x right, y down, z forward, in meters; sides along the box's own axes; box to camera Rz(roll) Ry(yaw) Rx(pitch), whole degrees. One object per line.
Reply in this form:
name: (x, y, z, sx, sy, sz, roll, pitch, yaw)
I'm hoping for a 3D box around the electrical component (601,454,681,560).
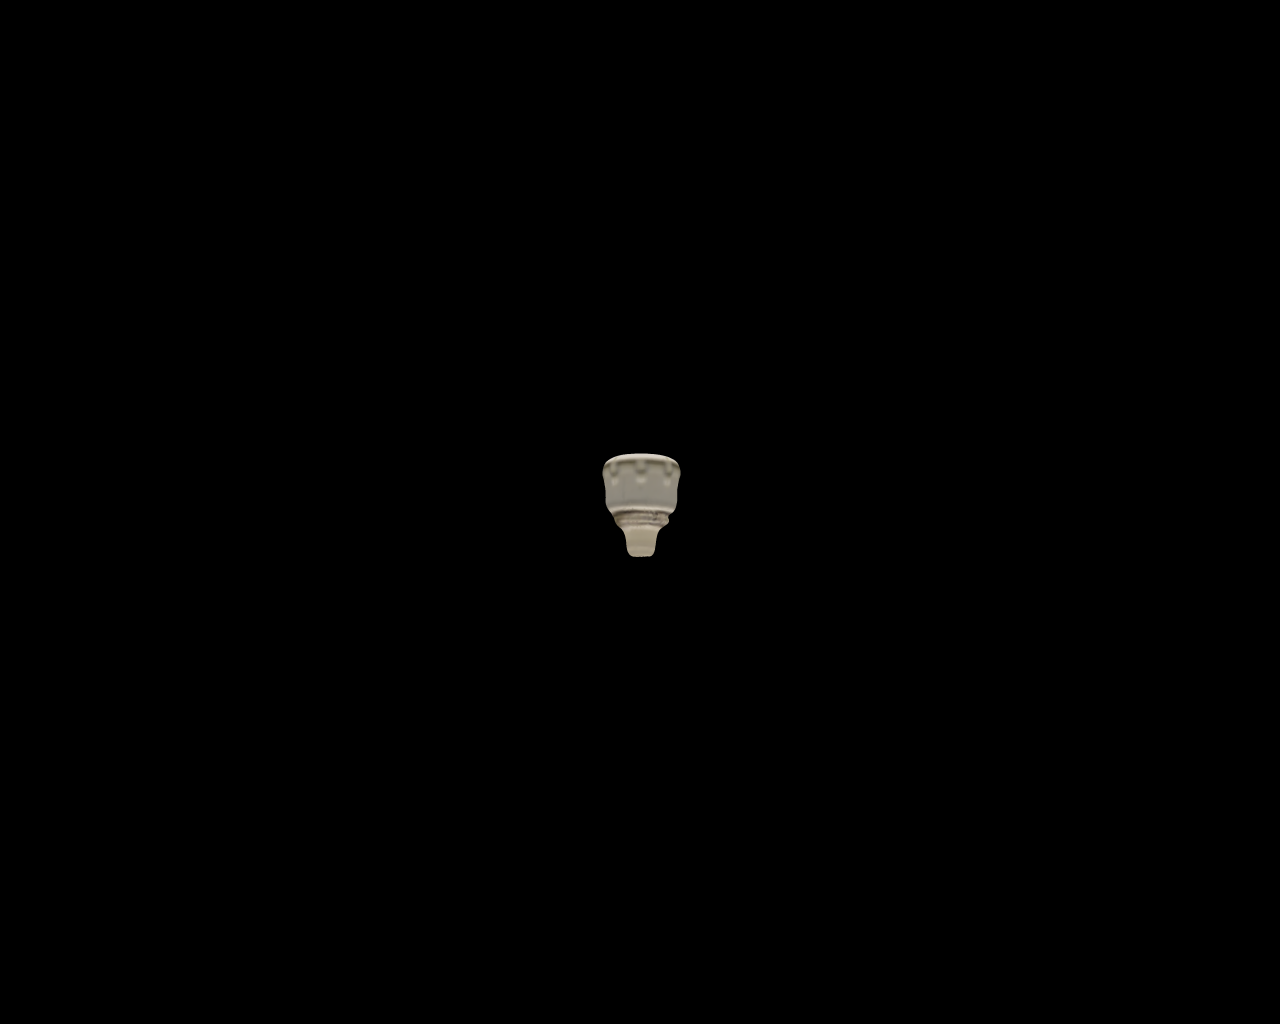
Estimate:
electrical component: (0.001, -0.003, 0.650, 0.048, 0.062, 0.048, 0, -9, 0)
